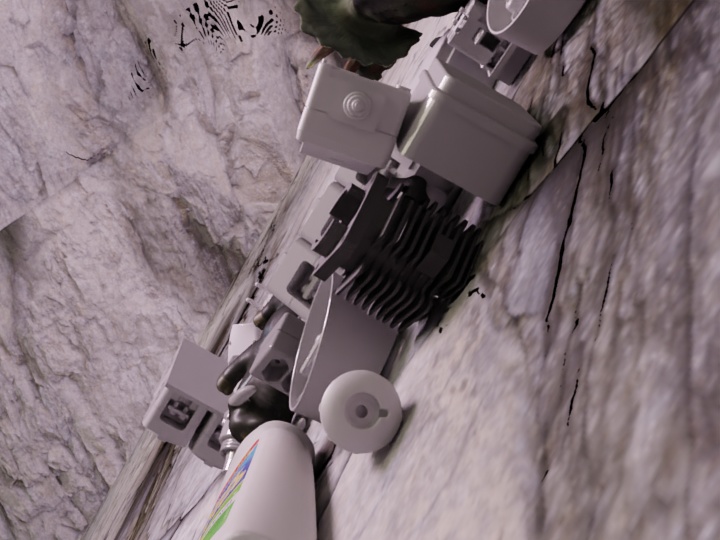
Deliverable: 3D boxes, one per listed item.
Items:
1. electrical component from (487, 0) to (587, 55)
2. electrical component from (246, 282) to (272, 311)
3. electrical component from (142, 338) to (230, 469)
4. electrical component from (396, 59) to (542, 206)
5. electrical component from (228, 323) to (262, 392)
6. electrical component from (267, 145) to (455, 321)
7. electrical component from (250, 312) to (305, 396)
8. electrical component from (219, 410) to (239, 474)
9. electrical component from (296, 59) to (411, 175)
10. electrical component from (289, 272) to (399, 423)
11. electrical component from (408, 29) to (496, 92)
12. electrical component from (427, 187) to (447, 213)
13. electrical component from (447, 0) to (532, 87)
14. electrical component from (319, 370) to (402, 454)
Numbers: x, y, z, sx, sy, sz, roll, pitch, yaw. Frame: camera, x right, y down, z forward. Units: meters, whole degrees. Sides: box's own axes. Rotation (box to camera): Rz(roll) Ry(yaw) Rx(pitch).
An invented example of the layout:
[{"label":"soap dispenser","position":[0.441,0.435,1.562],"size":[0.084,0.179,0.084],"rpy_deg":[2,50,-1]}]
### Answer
[{"label":"electrical component","position":[0.133,-0.211,0.788],"size":[0.099,0.064,0.099],"rpy_deg":[-57,9,14]},{"label":"electrical component","position":[-0.080,0.041,1.111],"size":[0.065,0.077,0.047],"rpy_deg":[-59,9,5]},{"label":"electrical component","position":[-0.169,0.147,1.172],"size":[0.060,0.105,0.186],"rpy_deg":[-59,9,7]},{"label":"electrical component","position":[0.070,-0.095,0.718],"size":[0.057,0.078,0.113],"rpy_deg":[-60,8,15]},{"label":"electrical component","position":[-0.088,0.090,1.059],"size":[0.079,0.043,0.077],"rpy_deg":[-5,88,36]},{"label":"electrical component","position":[0.001,-0.033,0.833],"size":[0.150,0.062,0.089],"rpy_deg":[-58,-21,13]},{"label":"electrical component","position":[-0.039,0.060,0.858],"size":[0.047,0.066,0.076],"rpy_deg":[-50,13,48]},{"label":"electrical component","position":[-0.110,0.162,0.997],"size":[0.048,0.048,0.062],"rpy_deg":[-48,21,53]},{"label":"electrical component","position":[-0.007,-0.097,0.706],"size":[0.096,0.062,0.061],"rpy_deg":[-113,41,-82]},{"label":"electrical component","position":[-0.018,0.058,0.749],"size":[0.099,0.064,0.099],"rpy_deg":[-57,9,14]},{"label":"electrical component","position":[0.071,-0.146,0.950],"size":[0.113,0.057,0.078],"rpy_deg":[-63,10,-24]},{"label":"electrical component","position":[0.043,-0.031,0.773],"size":[0.062,0.043,0.043],"rpy_deg":[-62,9,-22]},{"label":"electrical component","position":[0.105,-0.187,0.870],"size":[0.042,0.064,0.081],"rpy_deg":[-55,9,19]},{"label":"electrical component","position":[-0.003,0.086,0.644],"size":[0.048,0.048,0.062],"rpy_deg":[-62,2,-14]}]
